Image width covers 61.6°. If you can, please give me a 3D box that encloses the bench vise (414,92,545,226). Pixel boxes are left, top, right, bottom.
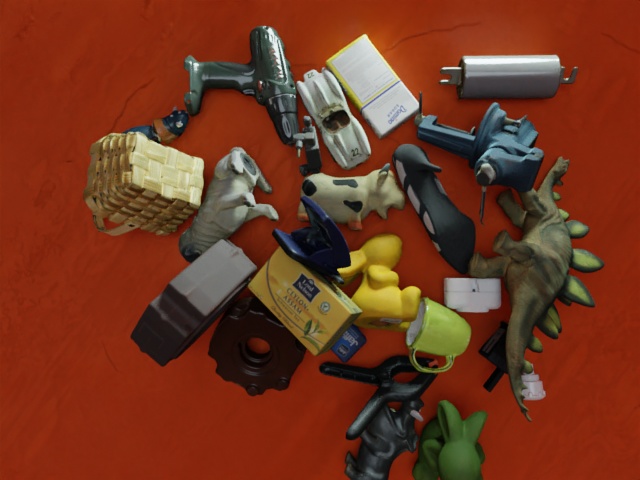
[{"bbox_3d":[0.265,-0.164,0.932,0.241,0.128,0.223,24,54,23],"label":"bench vise"}]

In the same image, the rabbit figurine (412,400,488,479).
[{"bbox_3d":[0.234,0.356,0.896,0.121,0.170,0.159,13,88,4],"label":"rabbit figurine"}]

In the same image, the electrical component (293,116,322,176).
[{"bbox_3d":[-0.023,-0.165,0.987,0.045,0.102,0.078,-11,60,0],"label":"electrical component"}]

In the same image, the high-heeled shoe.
[{"bbox_3d":[0.200,-0.056,0.990,0.086,0.145,0.248,-26,113,-17],"label":"high-heeled shoe"}]

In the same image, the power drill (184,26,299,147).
[{"bbox_3d":[-0.148,-0.280,1.008,0.207,0.086,0.232,-5,84,7],"label":"power drill"}]

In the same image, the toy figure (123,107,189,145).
[{"bbox_3d":[-0.317,-0.203,1.025,0.154,0.057,0.064,-22,80,2],"label":"toy figure"}]

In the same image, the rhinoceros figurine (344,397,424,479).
[{"bbox_3d":[0.117,0.355,0.953,0.112,0.073,0.190,28,89,6],"label":"rhinoceros figurine"}]

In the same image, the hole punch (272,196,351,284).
[{"bbox_3d":[-0.002,-0.003,0.899,0.115,0.142,0.092,33,95,-33],"label":"hole punch"}]

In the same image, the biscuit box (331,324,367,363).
[{"bbox_3d":[-0.003,0.129,0.981,0.063,0.059,0.203,-44,85,0],"label":"biscuit box"}]

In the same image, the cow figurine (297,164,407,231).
[{"bbox_3d":[0.060,-0.081,0.982,0.195,0.085,0.127,8,93,5],"label":"cow figurine"}]

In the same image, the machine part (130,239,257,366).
[{"bbox_3d":[-0.210,0.106,0.912,0.087,0.201,0.201,42,135,-1],"label":"machine part"}]

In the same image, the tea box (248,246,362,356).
[{"bbox_3d":[-0.026,0.099,0.900,0.170,0.068,0.098,41,101,20],"label":"tea box"}]

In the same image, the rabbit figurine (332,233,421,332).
[{"bbox_3d":[0.100,0.070,0.966,0.162,0.121,0.173,4,71,10],"label":"rabbit figurine"}]

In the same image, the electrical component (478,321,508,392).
[{"bbox_3d":[0.315,0.205,0.950,0.048,0.075,0.119,38,92,4],"label":"electrical component"}]

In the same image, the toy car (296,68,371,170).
[{"bbox_3d":[0.025,-0.227,1.004,0.073,0.056,0.201,-28,85,2],"label":"toy car"}]

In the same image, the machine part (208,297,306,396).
[{"bbox_3d":[-0.111,0.191,0.956,0.179,0.056,0.179,2,110,6],"label":"machine part"}]

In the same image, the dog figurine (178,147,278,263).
[{"bbox_3d":[-0.194,-0.063,0.997,0.191,0.121,0.172,-28,50,19],"label":"dog figurine"}]

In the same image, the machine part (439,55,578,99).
[{"bbox_3d":[0.340,-0.294,0.977,0.243,0.079,0.079,1,87,3],"label":"machine part"}]

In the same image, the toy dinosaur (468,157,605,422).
[{"bbox_3d":[0.363,0.053,0.903,0.198,0.105,0.471,29,69,-2],"label":"toy dinosaur"}]
